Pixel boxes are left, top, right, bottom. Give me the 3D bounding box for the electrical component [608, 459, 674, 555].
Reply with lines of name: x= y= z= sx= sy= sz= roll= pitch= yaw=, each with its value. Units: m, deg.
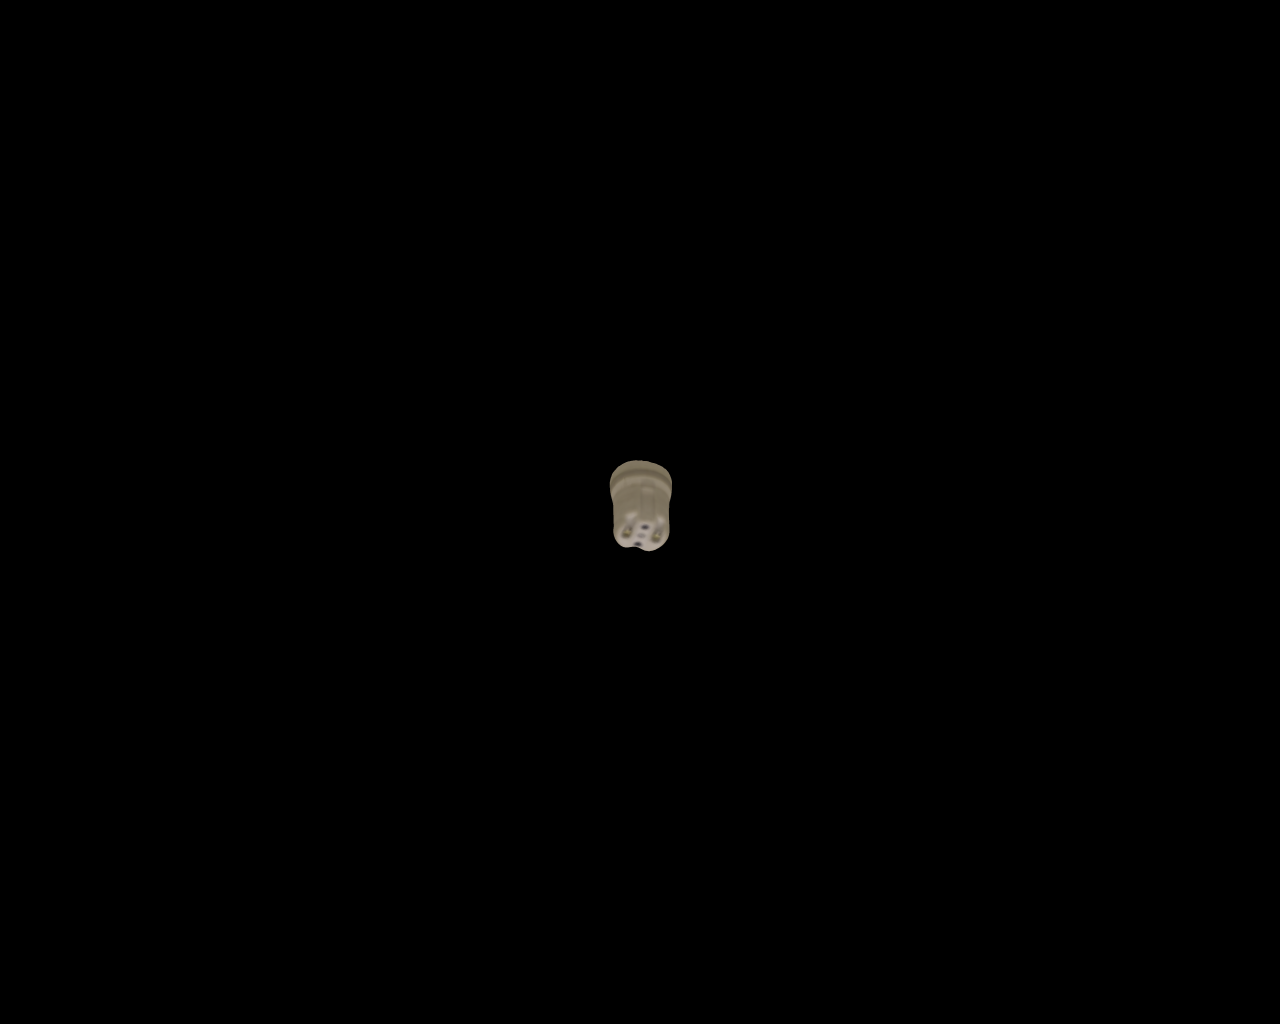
electrical component: x=0.001 y=-0.003 z=0.650 sx=0.040 sy=0.046 sz=0.040 roll=0 pitch=-38 yaw=0
